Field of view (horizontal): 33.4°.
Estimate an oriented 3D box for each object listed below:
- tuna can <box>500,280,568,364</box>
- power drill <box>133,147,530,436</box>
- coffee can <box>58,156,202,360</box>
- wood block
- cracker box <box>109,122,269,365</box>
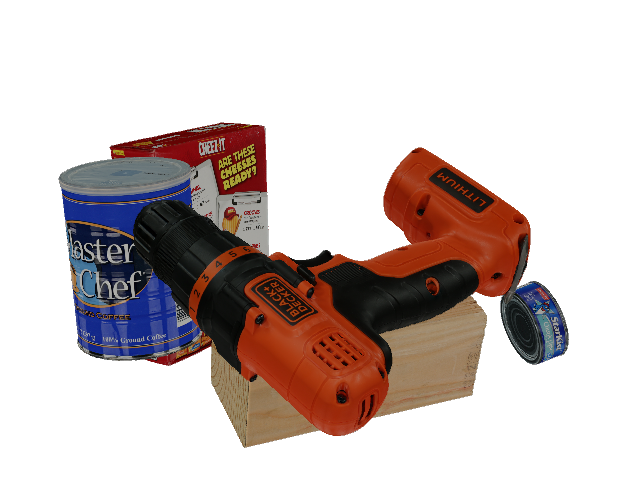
[{"bbox_3d":[0.229,0.089,1.148,0.033,0.086,0.086,-19,5,-15],"label":"tuna can"},{"bbox_3d":[0.011,0.011,0.603,0.187,0.057,0.185,-27,52,-33],"label":"power drill"},{"bbox_3d":[-0.150,0.012,0.856,0.103,0.140,0.103,-2,17,0],"label":"coffee can"},{"bbox_3d":[0.021,0.089,0.883,0.205,0.090,0.091,-9,34,-21],"label":"wood block"},{"bbox_3d":[-0.127,-0.002,1.077,0.072,0.214,0.163,9,18,35],"label":"cracker box"}]
